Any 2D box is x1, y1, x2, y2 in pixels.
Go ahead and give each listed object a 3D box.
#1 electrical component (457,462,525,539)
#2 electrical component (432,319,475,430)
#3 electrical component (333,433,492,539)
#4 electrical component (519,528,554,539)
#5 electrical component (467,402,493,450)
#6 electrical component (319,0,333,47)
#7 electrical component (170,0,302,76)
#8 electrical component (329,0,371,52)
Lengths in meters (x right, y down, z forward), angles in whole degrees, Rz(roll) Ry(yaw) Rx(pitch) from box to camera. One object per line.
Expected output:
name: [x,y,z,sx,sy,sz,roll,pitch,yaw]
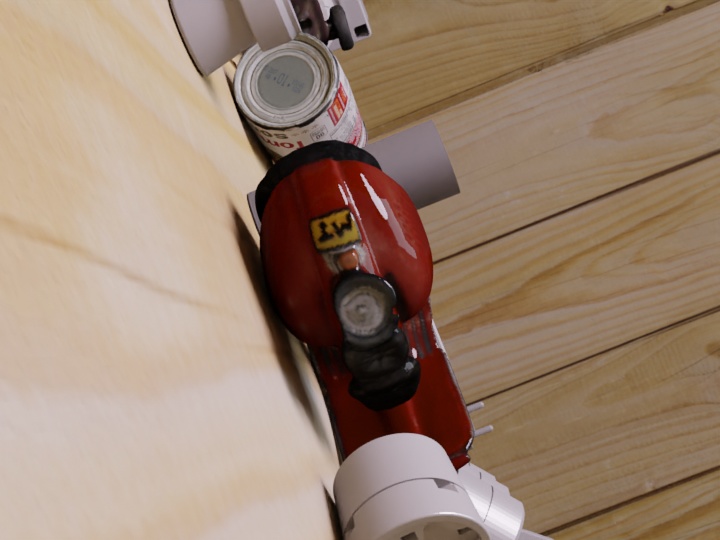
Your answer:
electrical component: [0.036,0.122,0.572,0.074,0.052,0.138,29,-3,0]
electrical component: [0.027,0.044,0.867,0.105,0.060,0.186,-106,174,-57]
electrical component: [0.018,0.098,0.426,0.047,0.055,0.055,-113,180,-51]
electrical component: [0.109,0.245,0.885,0.047,0.083,0.075,58,50,-75]
electrical component: [0.059,0.119,0.782,0.052,0.074,0.138,-88,157,-82]
electrical component: [-0.062,-0.221,0.955,0.051,0.080,0.080,-74,143,-77]
electrical component: [-0.063,-0.130,0.549,0.045,0.055,0.045,-22,90,-87]
electrical component: [-0.057,-0.257,1.015,0.056,0.109,0.108,-102,170,-57]
